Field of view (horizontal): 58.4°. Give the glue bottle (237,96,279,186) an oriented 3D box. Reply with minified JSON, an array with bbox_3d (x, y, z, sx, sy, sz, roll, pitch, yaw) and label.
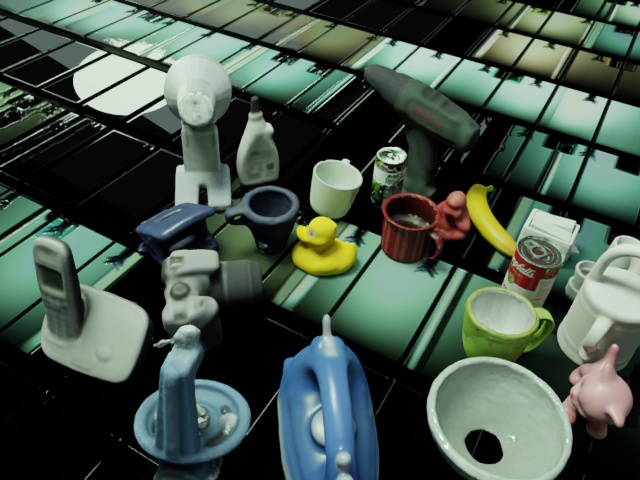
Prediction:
[{"bbox_3d":[-0.112,-0.177,1.020,0.078,0.173,0.037,-12,45,-17],"label":"glue bottle"}]

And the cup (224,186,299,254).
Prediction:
[{"bbox_3d":[-0.091,-0.022,0.913,0.118,0.095,0.091,-11,45,-16],"label":"cup"}]

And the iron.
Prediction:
[{"bbox_3d":[0.016,0.215,0.632,0.118,0.141,0.258,-3,43,-7],"label":"iron"}]

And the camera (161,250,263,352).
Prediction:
[{"bbox_3d":[-0.148,0.071,0.803,0.137,0.101,0.143,-5,44,-9],"label":"camera"}]

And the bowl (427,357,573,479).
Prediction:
[{"bbox_3d":[0.204,0.228,0.682,0.167,0.075,0.167,2,43,-2],"label":"bowl"}]

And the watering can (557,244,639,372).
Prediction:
[{"bbox_3d":[0.401,0.078,0.770,0.100,0.194,0.173,15,44,12],"label":"watering can"}]

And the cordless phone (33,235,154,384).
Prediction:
[{"bbox_3d":[-0.289,0.084,0.716,0.147,0.185,0.094,15,44,12],"label":"cordless phone"}]

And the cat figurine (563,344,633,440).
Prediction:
[{"bbox_3d":[0.348,0.184,0.708,0.067,0.118,0.128,23,46,20],"label":"cat figurine"}]

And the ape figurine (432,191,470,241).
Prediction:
[{"bbox_3d":[0.221,-0.043,0.961,0.076,0.092,0.077,-29,52,-30],"label":"ape figurine"}]

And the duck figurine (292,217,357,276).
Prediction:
[{"bbox_3d":[0.008,0.003,0.899,0.104,0.086,0.077,7,43,3],"label":"duck figurine"}]

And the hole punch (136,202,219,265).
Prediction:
[{"bbox_3d":[-0.228,-0.018,0.900,0.100,0.091,0.109,35,51,29],"label":"hole punch"}]

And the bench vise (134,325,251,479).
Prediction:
[{"bbox_3d":[-0.128,0.204,0.574,0.121,0.220,0.207,-4,43,-8],"label":"bench vise"}]

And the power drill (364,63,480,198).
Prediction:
[{"bbox_3d":[0.165,-0.186,1.025,0.229,0.208,0.076,28,48,24],"label":"power drill"}]

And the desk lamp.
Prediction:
[{"bbox_3d":[-0.207,-0.191,0.998,0.118,0.214,0.203,-5,43,-9],"label":"desk lamp"}]
